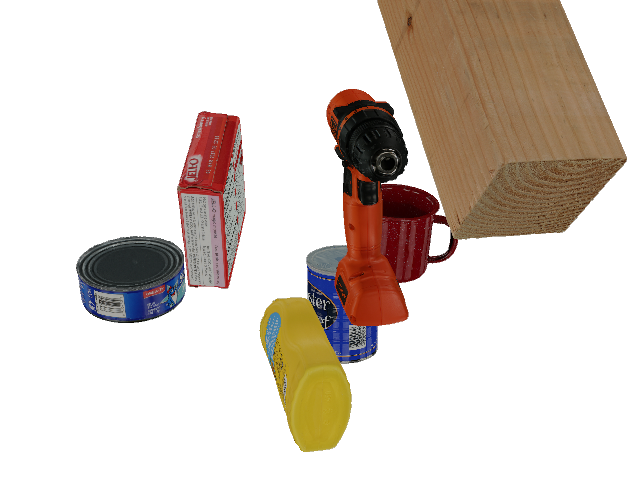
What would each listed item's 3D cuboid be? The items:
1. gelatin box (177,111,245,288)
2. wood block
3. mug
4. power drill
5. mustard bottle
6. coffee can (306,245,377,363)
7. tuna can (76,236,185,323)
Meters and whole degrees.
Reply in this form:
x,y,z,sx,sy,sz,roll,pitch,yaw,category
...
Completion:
x,y,z,sx,sy,sz,roll,pitch,yaw,category
-0.069,-0.025,0.680,0.030,0.073,0.089,4,-44,4,gelatin box
0.115,-0.113,0.726,0.090,0.206,0.091,-4,-29,-19,wood block
0.091,-0.005,1.163,0.117,0.081,0.093,6,27,5,mug
0.043,-0.026,0.912,0.057,0.188,0.184,-4,20,-5,power drill
-0.021,0.110,1.028,0.058,0.096,0.192,-6,28,-13,mustard bottle
0.032,0.090,1.519,0.103,0.140,0.103,-1,21,0,coffee can
-0.152,0.031,0.861,0.086,0.034,0.086,-1,29,0,tuna can
